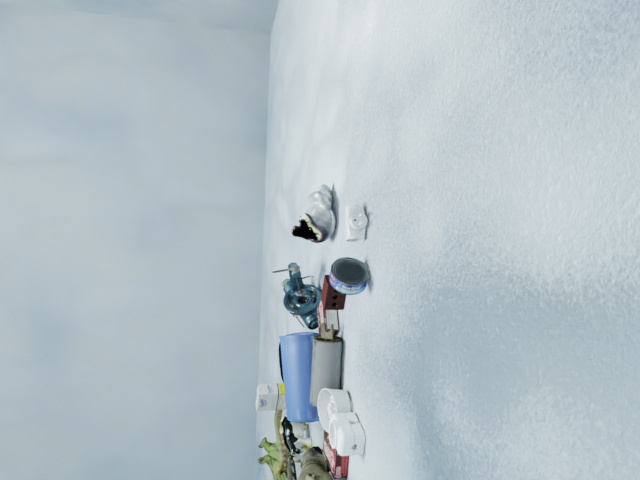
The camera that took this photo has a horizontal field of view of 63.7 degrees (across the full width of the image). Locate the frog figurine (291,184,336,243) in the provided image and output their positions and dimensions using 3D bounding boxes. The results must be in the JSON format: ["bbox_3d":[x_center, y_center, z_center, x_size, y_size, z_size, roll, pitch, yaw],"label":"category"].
[{"bbox_3d":[0.004,-0.074,1.469,0.162,0.123,0.134,-52,-20,-35],"label":"frog figurine"}]

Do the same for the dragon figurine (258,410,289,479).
[{"bbox_3d":[-0.136,0.836,1.938,0.247,0.123,0.401,49,140,48],"label":"dragon figurine"}]
